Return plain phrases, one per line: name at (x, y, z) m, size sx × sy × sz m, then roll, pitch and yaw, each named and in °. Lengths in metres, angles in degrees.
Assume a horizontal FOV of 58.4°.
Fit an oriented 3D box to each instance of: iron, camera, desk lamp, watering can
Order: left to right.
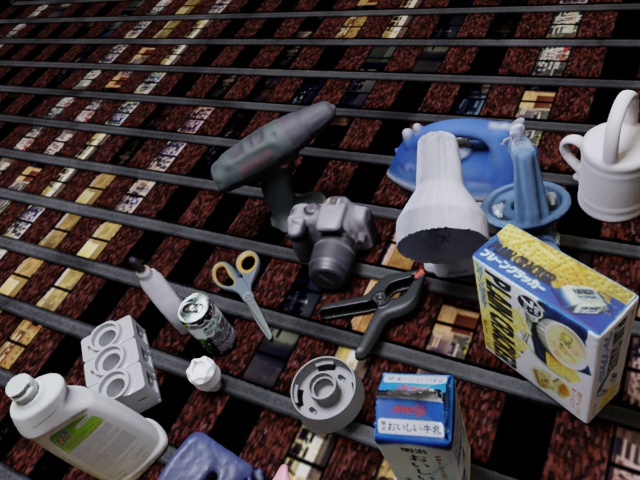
camera at (0.009, 0.003, 0.926) m, size 0.142 × 0.101 × 0.137 m, roll 0°, pitch 52°, yaw 21°
desk lamp at (0.178, -0.034, 0.815) m, size 0.117 × 0.214 × 0.203 m, roll -6°, pitch 50°, yaw 17°
iron at (0.220, -0.147, 0.945) m, size 0.257 × 0.142 × 0.119 m, roll 6°, pitch 54°, yaw 25°
watering can at (0.430, -0.123, 0.808) m, size 0.172 × 0.194 × 0.101 m, roll 2°, pitch 52°, yaw 23°

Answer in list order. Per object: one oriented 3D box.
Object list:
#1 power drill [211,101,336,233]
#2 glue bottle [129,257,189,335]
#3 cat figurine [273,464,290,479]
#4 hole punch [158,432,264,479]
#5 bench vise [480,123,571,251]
power drill at (-0.057, -0.116, 0.979) m, size 0.229 × 0.209 × 0.075 m, roll -22°, pitch 47°, yaw 2°
glue bottle at (-0.255, 0.080, 0.911) m, size 0.037 × 0.173 × 0.078 m, roll -37°, pitch 48°, yaw -12°
cat figurine at (-0.051, 0.333, 0.655) m, size 0.067 × 0.118 × 0.128 m, roll 19°, pitch 60°, yaw 33°
hole punch at (-0.140, 0.313, 0.724) m, size 0.100 × 0.091 × 0.109 m, roll 16°, pitch 59°, yaw 31°
bench vise at (0.295, -0.037, 0.769) m, size 0.121 × 0.220 × 0.207 m, roll -26°, pitch 47°, yaw -2°
